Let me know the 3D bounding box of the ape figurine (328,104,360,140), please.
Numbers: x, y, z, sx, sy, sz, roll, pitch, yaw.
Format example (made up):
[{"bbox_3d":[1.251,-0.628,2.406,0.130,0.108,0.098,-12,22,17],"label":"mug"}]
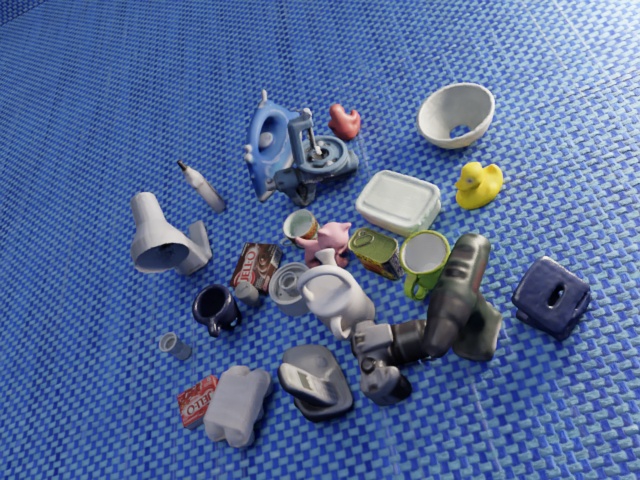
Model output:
[{"bbox_3d":[0.052,-0.291,1.377,0.077,0.092,0.076,-8,55,23],"label":"ape figurine"}]

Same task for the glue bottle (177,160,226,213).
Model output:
[{"bbox_3d":[-0.296,-0.138,1.400,0.037,0.174,0.078,-40,49,-3],"label":"glue bottle"}]

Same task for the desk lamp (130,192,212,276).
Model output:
[{"bbox_3d":[-0.348,-0.001,1.307,0.118,0.214,0.203,-29,50,7],"label":"desk lamp"}]

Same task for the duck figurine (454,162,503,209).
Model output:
[{"bbox_3d":[0.309,-0.120,1.132,0.104,0.086,0.077,-38,49,-1],"label":"duck figurine"}]

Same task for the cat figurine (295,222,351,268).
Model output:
[{"bbox_3d":[0.011,0.004,1.180,0.127,0.118,0.067,-5,57,25],"label":"cat figurine"}]

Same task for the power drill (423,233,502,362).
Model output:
[{"bbox_3d":[0.235,0.116,0.928,0.075,0.209,0.230,5,61,30],"label":"power drill"}]

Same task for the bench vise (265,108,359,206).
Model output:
[{"bbox_3d":[-0.033,-0.175,1.259,0.207,0.220,0.121,-42,49,-4],"label":"bench vise"}]

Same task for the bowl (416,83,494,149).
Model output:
[{"bbox_3d":[0.297,-0.255,1.238,0.167,0.075,0.167,-13,53,19],"label":"bowl"}]

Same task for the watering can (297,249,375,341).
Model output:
[{"bbox_3d":[0.021,0.097,1.061,0.101,0.195,0.172,-36,49,1],"label":"watering can"}]

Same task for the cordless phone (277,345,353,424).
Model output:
[{"bbox_3d":[-0.027,0.232,1.000,0.094,0.186,0.147,-34,49,3],"label":"cordless phone"}]

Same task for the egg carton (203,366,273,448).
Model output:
[{"bbox_3d":[-0.154,0.314,1.086,0.107,0.070,0.150,4,61,29],"label":"egg carton"}]

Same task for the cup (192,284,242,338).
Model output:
[{"bbox_3d":[-0.205,0.162,1.199,0.091,0.095,0.117,-21,51,14],"label":"cup"}]

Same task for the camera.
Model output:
[{"bbox_3d":[0.131,0.196,0.998,0.136,0.101,0.143,-19,52,15],"label":"camera"}]

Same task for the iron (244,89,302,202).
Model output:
[{"bbox_3d":[-0.138,-0.237,1.407,0.118,0.142,0.258,-1,58,27],"label":"iron"}]

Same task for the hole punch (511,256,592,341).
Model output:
[{"bbox_3d":[0.383,0.094,0.943,0.100,0.091,0.109,28,74,38],"label":"hole punch"}]
